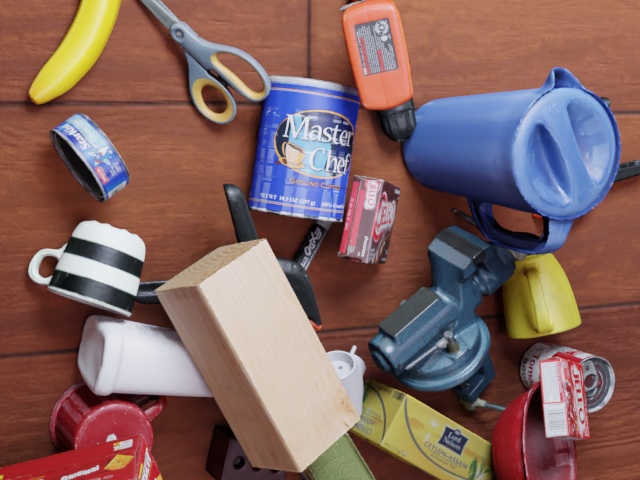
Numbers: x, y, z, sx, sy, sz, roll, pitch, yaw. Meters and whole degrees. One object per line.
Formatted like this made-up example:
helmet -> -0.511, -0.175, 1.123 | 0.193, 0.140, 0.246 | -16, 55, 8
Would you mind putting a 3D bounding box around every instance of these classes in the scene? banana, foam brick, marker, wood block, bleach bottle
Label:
banana -> -0.232, -0.224, 1.041 | 0.069, 0.037, 0.198 | 11, 91, -10
foam brick -> -0.077, 0.238, 1.162 | 0.078, 0.051, 0.053 | 12, 91, -27
marker -> -0.008, 0.001, 1.184 | 0.020, 0.020, 0.121 | 33, 82, -25
wood block -> -0.060, 0.112, 1.038 | 0.090, 0.090, 0.206 | -36, 105, -34
bleach bottle -> -0.115, 0.130, 1.101 | 0.250, 0.103, 0.068 | 11, 97, -26

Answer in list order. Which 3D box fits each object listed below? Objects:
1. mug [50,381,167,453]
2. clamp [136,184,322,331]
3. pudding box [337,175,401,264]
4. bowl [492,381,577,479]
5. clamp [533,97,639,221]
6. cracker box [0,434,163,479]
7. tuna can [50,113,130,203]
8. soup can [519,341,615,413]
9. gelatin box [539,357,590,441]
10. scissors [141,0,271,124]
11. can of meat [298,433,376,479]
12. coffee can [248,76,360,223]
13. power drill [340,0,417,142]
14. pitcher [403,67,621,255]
mug -> -0.207, 0.188, 1.076 | 0.117, 0.082, 0.093 | -28, 107, -20
clamp -> -0.085, 0.049, 1.128 | 0.165, 0.036, 0.209 | -39, 126, 14
pudding box -> 0.055, -0.021, 1.164 | 0.039, 0.113, 0.090 | 13, 92, 11
bowl -> 0.238, 0.243, 1.209 | 0.161, 0.055, 0.162 | 25, 59, -53
clamp -> 0.337, -0.079, 1.331 | 0.120, 0.039, 0.171 | 40, 85, -19
cracker box -> -0.217, 0.305, 1.034 | 0.164, 0.072, 0.213 | -14, 120, 3
tuna can -> -0.222, -0.080, 1.033 | 0.033, 0.086, 0.086 | -39, 111, -18
soup can -> 0.301, 0.166, 1.307 | 0.068, 0.102, 0.068 | -3, 98, -26
gelatin box -> 0.278, 0.181, 1.208 | 0.073, 0.030, 0.089 | 20, 63, -55
scissors -> -0.143, -0.193, 1.089 | 0.202, 0.016, 0.096 | 33, 125, -1
can of meat -> 0.007, 0.249, 1.185 | 0.057, 0.084, 0.102 | -37, 110, -18
coffee can -> -0.016, -0.095, 1.121 | 0.102, 0.103, 0.140 | 7, 94, -26
power drill -> 0.065, -0.182, 1.111 | 0.057, 0.187, 0.184 | -14, 102, 6
pitcher -> 0.192, -0.087, 1.144 | 0.145, 0.243, 0.149 | 45, 77, -23
